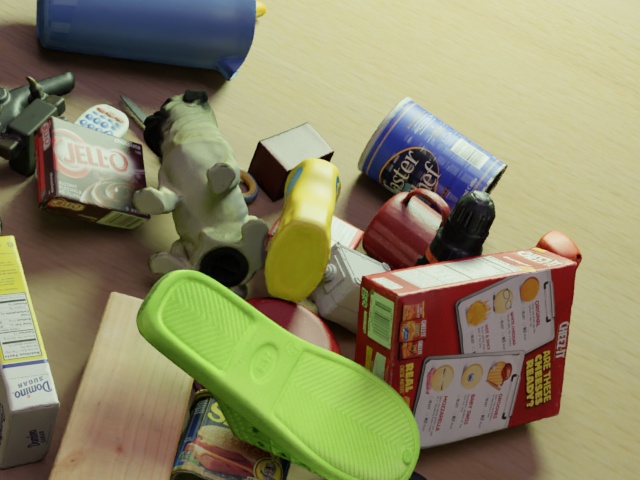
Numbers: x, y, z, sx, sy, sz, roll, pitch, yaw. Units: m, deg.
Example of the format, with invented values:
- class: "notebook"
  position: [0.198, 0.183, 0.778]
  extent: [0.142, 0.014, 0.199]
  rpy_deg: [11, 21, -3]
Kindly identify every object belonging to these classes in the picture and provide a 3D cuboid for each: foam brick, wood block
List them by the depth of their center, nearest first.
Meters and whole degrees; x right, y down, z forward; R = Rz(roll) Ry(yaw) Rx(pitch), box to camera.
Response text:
- class: "wood block"
  position: [-0.163, 0.157, 0.888]
  extent: [0.090, 0.091, 0.206]
  rpy_deg: [17, 45, -9]
- class: "foam brick"
  position: [-0.033, -0.088, 1.197]
  extent: [0.078, 0.053, 0.051]
  rpy_deg: [-27, 64, -38]

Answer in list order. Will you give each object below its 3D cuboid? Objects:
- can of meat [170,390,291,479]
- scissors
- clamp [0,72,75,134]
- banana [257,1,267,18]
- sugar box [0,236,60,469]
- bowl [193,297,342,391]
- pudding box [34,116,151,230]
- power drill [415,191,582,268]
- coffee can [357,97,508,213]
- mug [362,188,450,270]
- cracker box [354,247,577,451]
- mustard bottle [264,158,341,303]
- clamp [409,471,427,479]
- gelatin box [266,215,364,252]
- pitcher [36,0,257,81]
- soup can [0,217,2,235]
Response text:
- class: "can of meat"
  position: [-0.075, 0.189, 0.922]
  extent: [0.102, 0.058, 0.084]
  rpy_deg: [21, 47, -5]
- class: "scissors"
  position: [-0.140, -0.097, 1.183]
  extent: [0.096, 0.016, 0.202]
  rpy_deg: [-13, 57, -32]
- class: "clamp"
  position: [-0.334, -0.145, 1.127]
  extent: [0.120, 0.039, 0.171]
  rpy_deg: [14, 51, -5]
- class: "banana"
  position: [-0.164, -0.308, 1.351]
  extent: [0.197, 0.037, 0.069]
  rpy_deg: [15, 46, -10]
- class: "sugar box"
  position: [-0.264, 0.092, 0.901]
  extent: [0.048, 0.093, 0.176]
  rpy_deg: [-8, 55, -29]
- class: "bowl"
  position: [-0.041, 0.108, 1.011]
  extent: [0.162, 0.055, 0.162]
  rpy_deg: [12, 46, -13]
- class: "pudding box"
  position: [-0.226, -0.064, 1.061]
  extent: [0.113, 0.039, 0.090]
  rpy_deg: [17, 55, -46]
- class: "power drill"
  position: [0.181, 0.029, 1.104]
  extent: [0.187, 0.185, 0.057]
  rpy_deg: [0, 38, -34]
- class: "coffee can"
  position: [0.129, -0.084, 1.228]
  extent: [0.140, 0.103, 0.102]
  rpy_deg: [36, 45, 10]
- class: "mug"
  position: [0.102, -0.006, 1.139]
  extent: [0.081, 0.117, 0.093]
  rpy_deg: [39, 49, 20]
- class: "cracker box"
  position: [0.136, 0.102, 1.015]
  extent: [0.213, 0.164, 0.072]
  rpy_deg: [-8, 21, -30]
- class: "mustard bottle"
  position: [-0.013, -0.028, 1.070]
  extent: [0.058, 0.096, 0.191]
  rpy_deg: [15, 32, -3]
- class: "clamp"
  position: [0.108, 0.253, 0.945]
  extent: [0.210, 0.036, 0.164]
  rpy_deg: [31, 42, -8]
- class: "gelatin box"
  position: [-0.008, 0.001, 1.142]
  extent: [0.089, 0.030, 0.073]
  rpy_deg: [28, 46, 4]
- class: "pitcher"
  position: [-0.202, -0.278, 1.243]
  extent: [0.242, 0.145, 0.149]
  rpy_deg: [1, 28, -19]
- class: "soup can"
  position: [-0.343, 0.006, 0.963]
  extent: [0.068, 0.069, 0.102]
  rpy_deg: [28, 44, 2]
